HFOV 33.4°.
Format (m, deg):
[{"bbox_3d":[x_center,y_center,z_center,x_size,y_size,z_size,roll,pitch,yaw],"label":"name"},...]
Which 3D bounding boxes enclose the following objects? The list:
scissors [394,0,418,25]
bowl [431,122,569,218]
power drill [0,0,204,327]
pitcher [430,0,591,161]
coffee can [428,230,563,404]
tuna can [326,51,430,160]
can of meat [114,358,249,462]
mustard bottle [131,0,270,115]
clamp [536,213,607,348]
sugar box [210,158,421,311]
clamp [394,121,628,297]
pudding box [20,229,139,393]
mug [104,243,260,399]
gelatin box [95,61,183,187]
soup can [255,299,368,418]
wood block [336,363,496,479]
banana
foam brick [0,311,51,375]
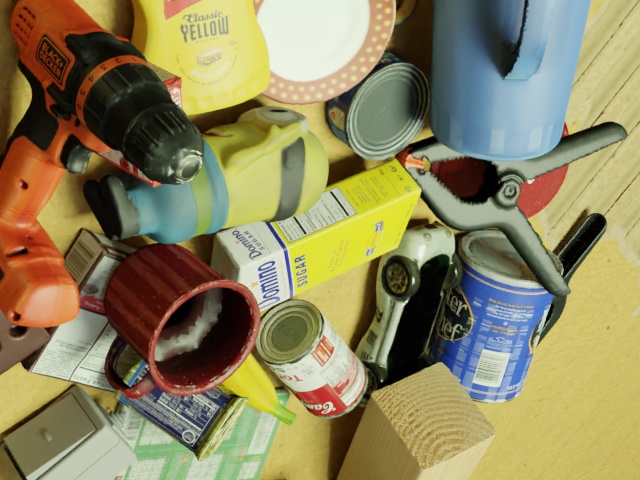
[{"bbox_3d":[0.016,-0.208,0.799,0.201,0.016,0.096,-9,123,-35],"label":"scissors"},{"bbox_3d":[0.182,-0.070,1.000,0.161,0.055,0.162,-20,129,-27],"label":"bowl"},{"bbox_3d":[-0.156,-0.039,0.668,0.057,0.185,0.188,1,126,-47],"label":"power drill"},{"bbox_3d":[0.146,-0.183,0.808,0.149,0.145,0.243,-27,131,-40],"label":"pitcher"},{"bbox_3d":[0.170,0.075,1.054,0.102,0.103,0.140,-8,123,-35],"label":"coffee can"},{"bbox_3d":[0.048,-0.111,0.878,0.086,0.034,0.086,-21,130,-27],"label":"tuna can"},{"bbox_3d":[-0.109,0.127,0.849,0.057,0.084,0.102,-56,174,-6],"label":"can of meat"},{"bbox_3d":[-0.086,-0.180,0.704,0.096,0.058,0.192,-14,127,-16],"label":"mustard bottle"},{"bbox_3d":[0.248,0.044,1.144,0.120,0.039,0.171,-14,132,-25],"label":"clamp"},{"bbox_3d":[-0.006,0.001,0.885,0.176,0.048,0.093,-27,155,-25],"label":"sugar box"},{"bbox_3d":[0.161,-0.036,0.936,0.209,0.036,0.164,7,102,-19],"label":"clamp"},{"bbox_3d":[-0.167,0.057,0.818,0.089,0.039,0.113,24,103,-47],"label":"pudding box"},{"bbox_3d":[-0.111,0.062,0.775,0.117,0.082,0.093,-51,137,-4],"label":"mug"},{"bbox_3d":[-0.128,-0.086,0.712,0.030,0.089,0.073,-29,135,-39],"label":"gelatin box"},{"bbox_3d":[-0.007,0.107,0.959,0.068,0.069,0.102,-43,136,-7],"label":"soup can"},{"bbox_3d":[0.086,0.226,1.058,0.090,0.091,0.206,-20,146,-28],"label":"wood block"},{"bbox_3d":[-0.066,0.102,0.896,0.197,0.070,0.037,68,41,-60],"label":"banana"},{"bbox_3d":[-0.240,0.064,0.752,0.078,0.051,0.053,-37,135,-14],"label":"foam brick"}]
